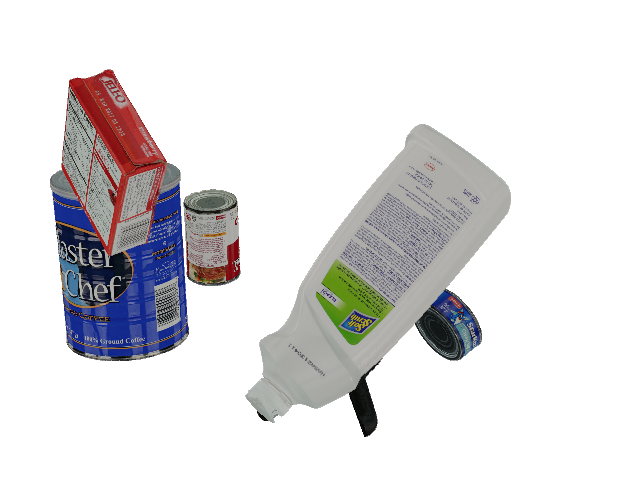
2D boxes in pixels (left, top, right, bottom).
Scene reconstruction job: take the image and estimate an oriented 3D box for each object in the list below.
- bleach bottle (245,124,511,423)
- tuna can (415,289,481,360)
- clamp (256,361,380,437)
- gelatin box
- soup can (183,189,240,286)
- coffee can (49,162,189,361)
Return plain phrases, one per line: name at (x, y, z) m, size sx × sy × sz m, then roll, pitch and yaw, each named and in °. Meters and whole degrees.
bleach bottle at (0.032, 0.031, 0.814) m, size 0.103 × 0.250 × 0.068 m, roll 38°, pitch -15°, yaw 19°
tuna can at (0.149, 0.100, 1.265) m, size 0.033 × 0.086 × 0.086 m, roll -35°, pitch 15°, yaw -23°
clamp at (0.026, 0.128, 1.061) m, size 0.120 × 0.039 × 0.171 m, roll 16°, pitch 47°, yaw 23°
gelatin box at (-0.125, -0.046, 0.639) m, size 0.030 × 0.073 × 0.089 m, roll -20°, pitch -25°, yaw -29°
soup can at (-0.135, -0.004, 1.323) m, size 0.068 × 0.102 × 0.068 m, roll 0°, pitch 26°, yaw 0°
coffee can at (-0.162, 0.013, 0.870) m, size 0.103 × 0.140 × 0.103 m, roll -1°, pitch 19°, yaw 0°
